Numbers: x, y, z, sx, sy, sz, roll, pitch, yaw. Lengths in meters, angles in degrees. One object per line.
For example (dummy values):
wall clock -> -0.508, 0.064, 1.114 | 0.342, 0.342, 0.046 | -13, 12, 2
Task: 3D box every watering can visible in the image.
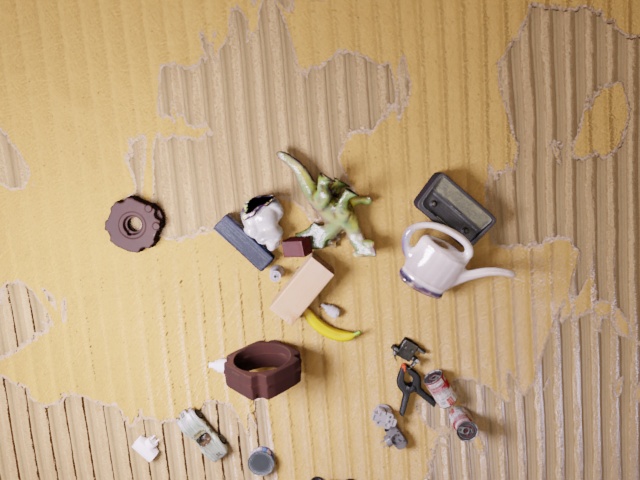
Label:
watering can -> 0.388, 0.087, 1.552 | 0.348, 0.105, 0.221 | 31, 113, 1

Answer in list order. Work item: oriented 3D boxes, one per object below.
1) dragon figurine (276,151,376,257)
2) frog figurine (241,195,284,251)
dragon figurine -> 0.005, -0.079, 1.568 | 0.411, 0.123, 0.240 | 29, 105, 6
frog figurine -> -0.164, -0.053, 1.568 | 0.139, 0.123, 0.156 | -46, 130, -24
